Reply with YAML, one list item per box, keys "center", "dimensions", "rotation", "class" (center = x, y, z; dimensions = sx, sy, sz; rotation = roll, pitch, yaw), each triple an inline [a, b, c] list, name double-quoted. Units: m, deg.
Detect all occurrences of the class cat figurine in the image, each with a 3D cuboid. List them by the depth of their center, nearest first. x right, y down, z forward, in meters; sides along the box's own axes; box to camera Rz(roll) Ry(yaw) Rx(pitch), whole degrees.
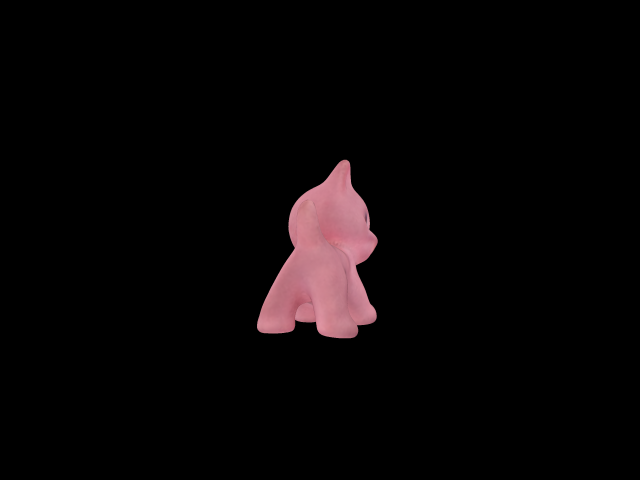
- center: [0.004, 0.001, 0.400]
  dimensions: [0.067, 0.118, 0.128]
  rotation: [0, 0, 13]
  class: "cat figurine"
